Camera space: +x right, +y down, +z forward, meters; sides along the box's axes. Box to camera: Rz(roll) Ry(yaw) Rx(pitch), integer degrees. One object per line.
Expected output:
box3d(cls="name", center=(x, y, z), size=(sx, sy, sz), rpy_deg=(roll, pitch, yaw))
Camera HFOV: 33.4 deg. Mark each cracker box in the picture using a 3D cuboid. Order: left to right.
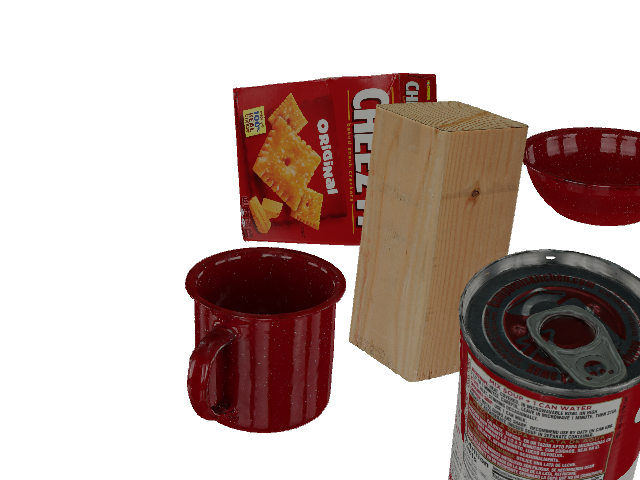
box3d(cls="cracker box", center=(0.012, -0.078, 1.064), size=(0.214, 0.164, 0.071), rpy_deg=(2, 7, 41))

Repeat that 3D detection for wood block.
box3d(cls="wood block", center=(0.093, -0.002, 0.870), size=(0.090, 0.206, 0.090), rpy_deg=(-7, 23, -35))

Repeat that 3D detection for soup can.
box3d(cls="soup can", center=(0.080, 0.064, 0.379), size=(0.068, 0.102, 0.068), rpy_deg=(-1, 39, 1))

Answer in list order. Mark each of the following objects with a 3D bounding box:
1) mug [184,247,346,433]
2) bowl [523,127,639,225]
box3d(cls="mug", center=(-0.038, 0.064, 0.621), size=(0.093, 0.081, 0.117), rpy_deg=(14, 26, 24))
box3d(cls="bowl", center=(0.265, -0.056, 1.001), size=(0.162, 0.055, 0.162), rpy_deg=(-1, 25, 0))
